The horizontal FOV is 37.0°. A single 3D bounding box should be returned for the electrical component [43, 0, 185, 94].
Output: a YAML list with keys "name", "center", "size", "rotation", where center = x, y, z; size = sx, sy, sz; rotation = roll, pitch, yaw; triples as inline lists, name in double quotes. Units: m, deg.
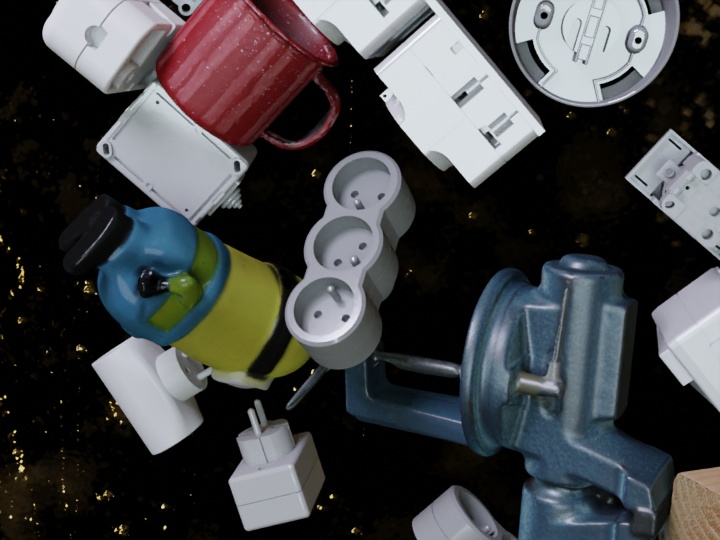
- name: "electrical component"
  center: [-0.155, -0.152, 0.679]
  size: [0.059, 0.095, 0.053]
  rotation: [40, 104, -2]

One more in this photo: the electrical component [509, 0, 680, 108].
- name: "electrical component"
  center: [0.141, -0.149, 0.656]
  size: [0.099, 0.064, 0.099]
  rotation: [2, 102, 8]

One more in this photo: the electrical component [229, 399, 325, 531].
- name: "electrical component"
  center: [-0.062, 0.128, 0.743]
  size: [0.047, 0.065, 0.076]
  rotation: [-16, 99, 11]

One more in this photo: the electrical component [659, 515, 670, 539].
- name: "electrical component"
  center: [0.237, 0.203, 0.725]
  size: [0.059, 0.053, 0.095]
  rotation: [-8, 101, 9]

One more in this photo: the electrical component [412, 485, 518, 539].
- name: "electrical component"
  center: [0.086, 0.223, 0.751]
  size: [0.138, 0.052, 0.074]
  rotation: [45, 104, -3]

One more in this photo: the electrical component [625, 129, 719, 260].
- name: "electrical component"
  center: [0.211, -0.045, 0.670]
  size: [0.081, 0.064, 0.042]
  rotation: [40, 103, -2]

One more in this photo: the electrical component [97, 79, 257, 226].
- name: "electrical component"
  center: [-0.114, -0.076, 0.712]
  size: [0.096, 0.061, 0.061]
  rotation: [42, 105, -11]

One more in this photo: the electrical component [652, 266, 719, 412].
- name: "electrical component"
  center: [0.224, 0.048, 0.671]
  size: [0.061, 0.096, 0.061]
  rotation: [-38, 95, 14]

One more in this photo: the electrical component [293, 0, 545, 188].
- name: "electrical component"
  center: [0.027, -0.140, 0.652]
  size: [0.060, 0.105, 0.186]
  rotation: [-40, 94, 14]

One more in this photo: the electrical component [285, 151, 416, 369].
- name: "electrical component"
  center: [0.000, 0.000, 0.696]
  size: [0.052, 0.073, 0.138]
  rotation: [7, 65, 22]

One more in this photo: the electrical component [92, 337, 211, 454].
- name: "electrical component"
  center: [-0.134, 0.077, 0.753]
  size: [0.079, 0.043, 0.077]
  rotation: [-31, 96, 12]
